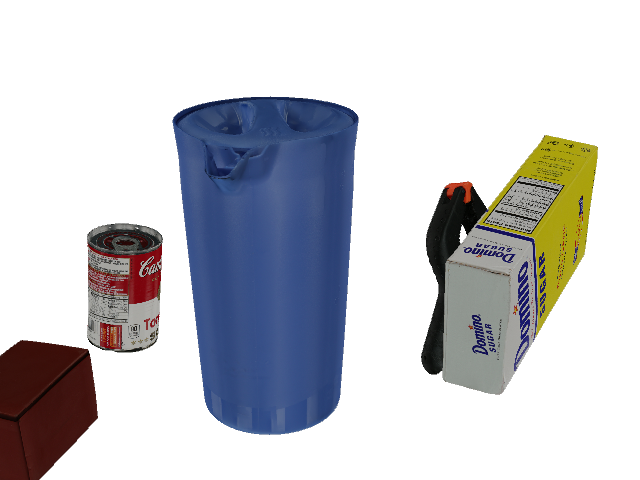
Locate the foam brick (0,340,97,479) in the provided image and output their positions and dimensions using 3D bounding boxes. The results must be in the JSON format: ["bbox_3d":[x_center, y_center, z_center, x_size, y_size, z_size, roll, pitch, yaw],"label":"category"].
[{"bbox_3d":[-0.181,0.104,0.656,0.053,0.051,0.078,7,28,21],"label":"foam brick"}]

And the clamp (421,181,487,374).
[{"bbox_3d":[0.125,0.036,0.958,0.120,0.171,0.039,-20,7,-41],"label":"clamp"}]

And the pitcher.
[{"bbox_3d":[-0.034,0.014,0.814,0.149,0.243,0.145,-10,23,-24],"label":"pitcher"}]

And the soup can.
[{"bbox_3d":[-0.181,0.044,0.981,0.068,0.102,0.068,5,21,-2],"label":"soup can"}]

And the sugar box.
[{"bbox_3d":[0.132,0.011,0.690,0.048,0.093,0.176,13,36,23],"label":"sugar box"}]
